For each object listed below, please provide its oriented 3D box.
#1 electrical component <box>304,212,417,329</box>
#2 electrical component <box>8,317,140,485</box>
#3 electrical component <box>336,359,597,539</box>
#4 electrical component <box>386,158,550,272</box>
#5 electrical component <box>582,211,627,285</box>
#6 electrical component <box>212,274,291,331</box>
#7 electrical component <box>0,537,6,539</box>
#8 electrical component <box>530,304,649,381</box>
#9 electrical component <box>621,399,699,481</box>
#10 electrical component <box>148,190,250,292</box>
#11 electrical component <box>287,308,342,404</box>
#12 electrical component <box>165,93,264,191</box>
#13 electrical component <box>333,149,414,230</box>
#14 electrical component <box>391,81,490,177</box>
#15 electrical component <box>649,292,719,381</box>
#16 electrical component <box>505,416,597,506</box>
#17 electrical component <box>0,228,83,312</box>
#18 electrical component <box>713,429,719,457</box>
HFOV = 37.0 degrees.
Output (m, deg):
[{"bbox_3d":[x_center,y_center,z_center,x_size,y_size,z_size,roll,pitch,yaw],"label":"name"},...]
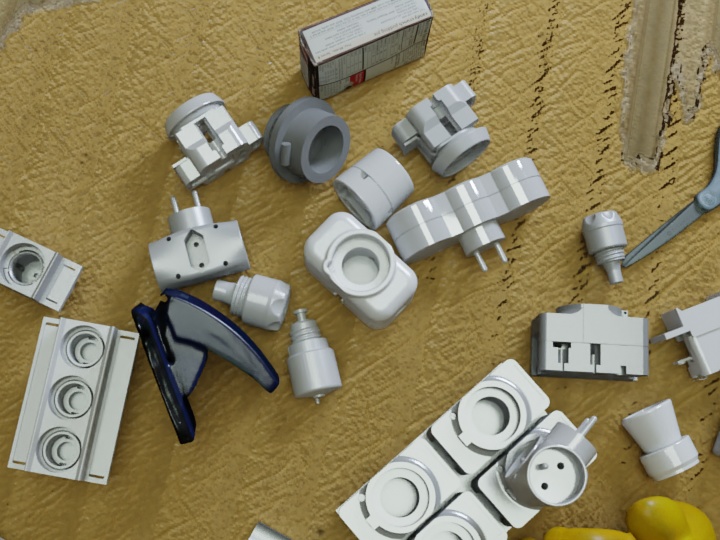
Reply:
[{"bbox_3d":[0.000,0.000,0.900,0.095,0.059,0.053,43,80,7],"label":"electrical component"},{"bbox_3d":[-0.227,0.106,0.869,0.079,0.063,0.121,10,78,1],"label":"electrical component"},{"bbox_3d":[0.085,0.171,0.864,0.186,0.060,0.105,-40,82,-9],"label":"electrical component"},{"bbox_3d":[0.099,-0.035,0.914,0.138,0.052,0.073,-24,79,-7],"label":"electrical component"},{"bbox_3d":[0.213,-0.018,0.922,0.035,0.035,0.061,-12,81,-4],"label":"electrical component"},{"bbox_3d":[-0.092,0.024,0.901,0.062,0.043,0.043,15,78,3],"label":"electrical component"},{"bbox_3d":[-0.304,0.244,0.849,0.044,0.044,0.065,32,83,5],"label":"electrical component"},{"bbox_3d":[0.191,0.060,0.896,0.089,0.050,0.055,3,78,-1],"label":"electrical component"},{"bbox_3d":[0.247,0.140,0.883,0.045,0.045,0.055,-24,80,-6],"label":"electrical component"},{"bbox_3d":[-0.140,-0.028,0.911,0.077,0.043,0.079,-15,79,-5],"label":"electrical component"},{"bbox_3d":[-0.041,0.071,0.893,0.040,0.040,0.078,-13,78,-4],"label":"electrical component"},{"bbox_3d":[-0.131,-0.114,0.923,0.078,0.058,0.057,-33,83,-8],"label":"electrical component"},{"bbox_3d":[0.013,-0.070,0.919,0.047,0.055,0.055,-42,82,-13],"label":"electrical component"},{"bbox_3d":[0.075,-0.118,0.929,0.078,0.058,0.057,-34,78,-8],"label":"electrical component"},{"bbox_3d":[0.292,0.056,0.905,0.081,0.042,0.063,-21,83,-5],"label":"electrical component"},{"bbox_3d":[0.149,0.140,0.801,0.044,0.077,0.079,40,79,6],"label":"electrical component"},{"bbox_3d":[-0.272,0.002,0.891,0.081,0.064,0.042,25,77,4],"label":"electrical component"},{"bbox_3d":[0.338,0.118,0.882,0.062,0.061,0.096,22,78,3],"label":"electrical component"}]
